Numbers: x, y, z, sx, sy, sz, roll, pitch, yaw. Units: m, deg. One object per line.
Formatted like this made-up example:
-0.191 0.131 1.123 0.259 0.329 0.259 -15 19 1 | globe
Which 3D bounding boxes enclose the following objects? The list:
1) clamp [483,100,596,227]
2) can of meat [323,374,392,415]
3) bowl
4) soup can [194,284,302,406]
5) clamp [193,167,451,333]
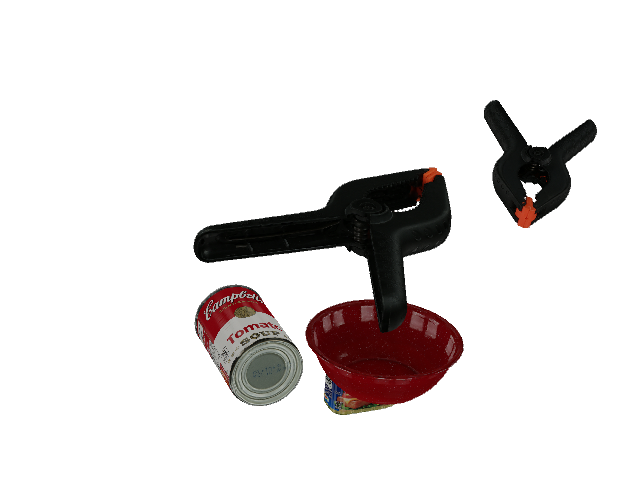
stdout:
0.212 -0.085 1.104 0.120 0.039 0.171 15 45 16 | clamp
0.056 0.177 1.406 0.102 0.084 0.057 -5 25 -22 | can of meat
0.064 0.121 1.100 0.162 0.055 0.162 2 25 -1 | bowl
-0.064 0.092 0.939 0.068 0.068 0.102 0 24 -25 | soup can
0.022 -0.009 0.768 0.165 0.036 0.209 17 31 23 | clamp
